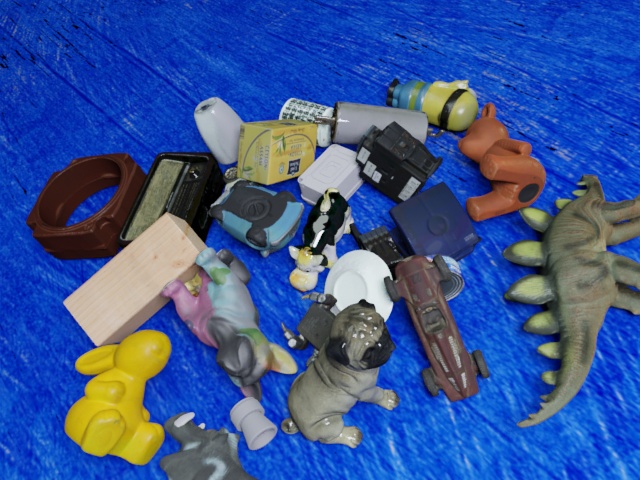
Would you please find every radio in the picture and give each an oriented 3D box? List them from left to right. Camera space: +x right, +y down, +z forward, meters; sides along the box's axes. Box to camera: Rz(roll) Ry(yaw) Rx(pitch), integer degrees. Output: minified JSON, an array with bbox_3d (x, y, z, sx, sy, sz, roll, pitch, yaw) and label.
[{"bbox_3d":[-0.265,-0.062,0.992,0.131,0.073,0.230,0,53,13],"label":"radio"}]

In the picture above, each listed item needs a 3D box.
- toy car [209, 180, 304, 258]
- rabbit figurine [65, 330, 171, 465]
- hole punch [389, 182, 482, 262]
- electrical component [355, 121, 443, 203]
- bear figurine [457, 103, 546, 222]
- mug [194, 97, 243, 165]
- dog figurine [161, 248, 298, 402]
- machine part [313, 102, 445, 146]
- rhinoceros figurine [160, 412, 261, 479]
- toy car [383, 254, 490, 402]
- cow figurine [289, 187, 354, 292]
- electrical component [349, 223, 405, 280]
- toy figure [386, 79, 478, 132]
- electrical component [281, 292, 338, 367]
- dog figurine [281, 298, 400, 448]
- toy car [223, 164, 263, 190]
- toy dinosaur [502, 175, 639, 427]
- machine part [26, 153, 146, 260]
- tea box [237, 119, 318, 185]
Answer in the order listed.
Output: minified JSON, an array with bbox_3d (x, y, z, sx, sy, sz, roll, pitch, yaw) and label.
[{"bbox_3d":[-0.103,-0.027,0.909,0.162,0.102,0.109,19,58,26],"label":"toy car"},{"bbox_3d":[-0.272,0.205,0.761,0.163,0.121,0.173,14,75,48],"label":"rabbit figurine"},{"bbox_3d":[0.177,-0.017,0.851,0.142,0.092,0.116,-26,55,-13],"label":"hole punch"},{"bbox_3d":[0.124,-0.131,0.905,0.134,0.115,0.058,39,63,4],"label":"electrical component"},{"bbox_3d":[0.275,-0.135,0.882,0.132,0.120,0.196,-8,46,-18],"label":"bear figurine"},{"bbox_3d":[-0.177,-0.211,0.981,0.081,0.107,0.109,-10,48,22],"label":"mug"},{"bbox_3d":[-0.124,0.127,0.800,0.108,0.191,0.219,-38,82,5],"label":"dog figurine"},{"bbox_3d":[0.108,-0.208,0.991,0.243,0.079,0.079,4,51,-7],"label":"machine part"},{"bbox_3d":[-0.138,0.297,0.685,0.191,0.073,0.112,31,66,30],"label":"rhinoceros figurine"},{"bbox_3d":[0.156,0.117,0.721,0.089,0.053,0.202,-21,82,7],"label":"toy car"},{"bbox_3d":[0.000,-0.001,0.871,0.068,0.098,0.167,16,57,16],"label":"cow figurine"},{"bbox_3d":[0.091,0.017,0.853,0.048,0.074,0.119,-22,48,-5],"label":"electrical component"},{"bbox_3d":[0.214,-0.259,1.035,0.180,0.082,0.089,17,69,19],"label":"toy figure"},{"bbox_3d":[-0.008,0.126,0.789,0.102,0.045,0.078,-52,50,8],"label":"electrical component"},{"bbox_3d":[0.012,0.169,0.675,0.172,0.190,0.121,-40,55,-16],"label":"dog figurine"},{"bbox_3d":[-0.122,-0.142,1.023,0.056,0.073,0.202,10,56,24],"label":"toy car"},{"bbox_3d":[0.360,0.051,0.750,0.199,0.104,0.471,2,44,23],"label":"toy dinosaur"},{"bbox_3d":[-0.433,-0.068,1.018,0.202,0.087,0.201,-2,53,15],"label":"machine part"},{"bbox_3d":[-0.073,-0.162,0.963,0.068,0.098,0.169,15,22,22],"label":"tea box"}]
